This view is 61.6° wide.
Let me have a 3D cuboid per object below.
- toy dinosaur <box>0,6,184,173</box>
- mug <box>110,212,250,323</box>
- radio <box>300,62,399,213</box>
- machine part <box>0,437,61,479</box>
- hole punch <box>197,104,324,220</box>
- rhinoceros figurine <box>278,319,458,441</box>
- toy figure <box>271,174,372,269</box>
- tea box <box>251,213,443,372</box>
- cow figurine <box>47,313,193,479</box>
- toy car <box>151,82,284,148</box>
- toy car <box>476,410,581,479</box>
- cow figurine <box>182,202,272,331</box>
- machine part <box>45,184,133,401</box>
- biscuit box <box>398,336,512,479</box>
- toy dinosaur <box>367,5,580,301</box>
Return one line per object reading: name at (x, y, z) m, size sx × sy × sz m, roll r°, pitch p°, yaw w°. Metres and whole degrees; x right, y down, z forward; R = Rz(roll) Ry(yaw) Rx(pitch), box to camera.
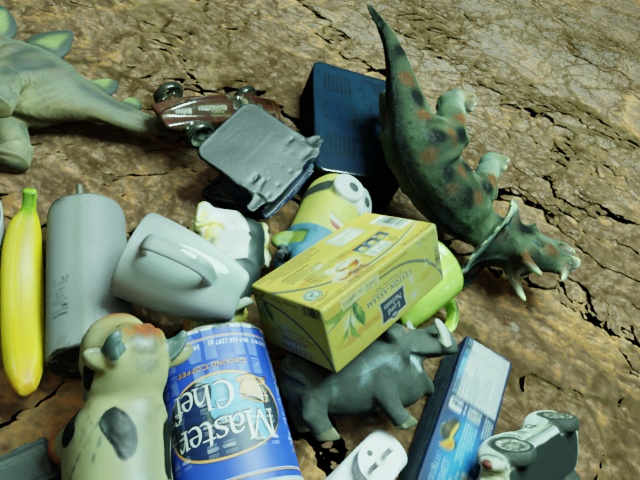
toy dinosaur at (-0.355, -0.185, 0.636) m, size 0.471 × 0.105 × 0.199 m, roll 21°, pitch 44°, yaw -18°
mug at (-0.116, 0.028, 0.474) m, size 0.107 × 0.109 × 0.081 m, roll 25°, pitch 62°, yaw -9°
radio at (0.042, -0.150, 0.774) m, size 0.131 × 0.073 × 0.230 m, roll 9°, pitch 52°, yaw -14°
machine part at (-0.224, 0.223, 0.403) m, size 0.084 × 0.039 × 0.139 m, roll -11°, pitch 56°, yaw -33°
hole punch at (-0.077, -0.084, 0.656) m, size 0.116 × 0.092 × 0.142 m, roll 34°, pitch 57°, yaw 9°
rhinoceros figurine at (0.050, 0.129, 0.530) m, size 0.190 × 0.073 × 0.112 m, roll -9°, pitch 82°, yaw -23°
toy figure at (-0.003, -0.004, 0.628) m, size 0.089 × 0.082 × 0.180 m, roll 11°, pitch 58°, yaw 30°
tea box at (0.032, 0.041, 0.519) m, size 0.169 × 0.068 × 0.098 m, roll -32°, pitch 31°, yaw -34°
cow figurine at (-0.147, 0.146, 0.398) m, size 0.085 × 0.127 × 0.195 m, roll 13°, pitch 51°, yaw -43°
toy car at (-0.126, -0.170, 0.710) m, size 0.202 × 0.053 × 0.089 m, roll -14°, pitch 63°, yaw -51°
toy car at (0.198, 0.212, 0.507) m, size 0.201 × 0.056 × 0.073 m, roll 2°, pitch 86°, yaw -48°
cow figurine at (-0.100, 0.042, 0.575) m, size 0.098 × 0.068 × 0.167 m, roll 11°, pitch 51°, yaw -20°
machine part at (-0.224, 0.041, 0.520) m, size 0.079 × 0.079 × 0.243 m, roll -2°, pitch 54°, yaw -22°
biscuit box at (0.133, 0.197, 0.538) m, size 0.059 × 0.062 × 0.203 m, roll 31°, pitch 50°, yaw 4°
toy dinosaur at (0.149, -0.089, 0.663) m, size 0.404 × 0.131 × 0.192 m, roll 47°, pitch 35°, yaw -14°
